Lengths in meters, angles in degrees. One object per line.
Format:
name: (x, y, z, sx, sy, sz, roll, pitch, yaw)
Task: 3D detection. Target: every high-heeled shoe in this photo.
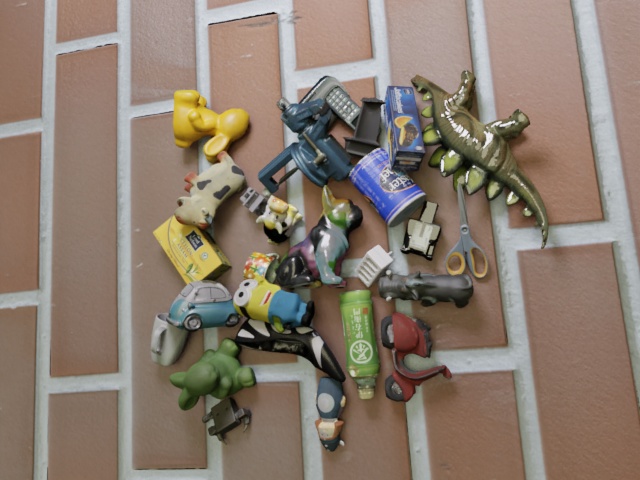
high-heeled shoe: (-0.069, 0.241, 1.141, 0.145, 0.086, 0.249, -37, 57, -15)

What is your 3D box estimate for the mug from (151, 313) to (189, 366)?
mug: (-0.344, 0.229, 1.208, 0.081, 0.109, 0.107, 14, 97, 6)

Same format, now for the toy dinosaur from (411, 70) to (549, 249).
toy dinosaur: (0.337, -0.193, 1.125, 0.198, 0.105, 0.472, -45, 66, 10)

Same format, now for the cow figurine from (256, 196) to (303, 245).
cow figurine: (-0.095, -0.040, 1.159, 0.068, 0.167, 0.098, 29, 87, 10)

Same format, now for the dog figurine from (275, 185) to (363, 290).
dog figurine: (-0.002, -0.004, 1.168, 0.192, 0.108, 0.219, -3, 76, 15)

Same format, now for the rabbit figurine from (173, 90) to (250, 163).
rabbit figurine: (-0.254, -0.269, 1.264, 0.173, 0.122, 0.162, 2, 84, -6)

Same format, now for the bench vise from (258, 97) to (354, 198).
bench vise: (-0.054, -0.185, 1.168, 0.240, 0.129, 0.223, -37, 117, 23)

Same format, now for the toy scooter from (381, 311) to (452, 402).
toy scooter: (0.196, 0.236, 1.098, 0.135, 0.075, 0.183, -6, 83, 12)

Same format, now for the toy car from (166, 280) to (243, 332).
toy car: (-0.250, 0.138, 1.169, 0.162, 0.109, 0.102, -2, 96, -24)

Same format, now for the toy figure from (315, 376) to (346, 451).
toy figure: (0.019, 0.366, 1.128, 0.064, 0.058, 0.154, -8, 78, 51)

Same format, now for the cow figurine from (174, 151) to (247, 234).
cow figurine: (-0.249, -0.100, 1.221, 0.127, 0.085, 0.195, 43, 62, 11)

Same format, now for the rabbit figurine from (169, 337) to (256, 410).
rabbit figurine: (-0.240, 0.284, 1.138, 0.159, 0.170, 0.121, -26, 76, 7)

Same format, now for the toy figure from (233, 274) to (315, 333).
toy figure: (-0.100, 0.142, 1.130, 0.180, 0.082, 0.089, 15, 122, 16)

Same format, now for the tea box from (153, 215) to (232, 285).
tea box: (-0.296, 0.022, 1.245, 0.098, 0.068, 0.170, -40, 74, 4)

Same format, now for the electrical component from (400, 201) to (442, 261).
electrical component: (0.220, -0.021, 1.147, 0.075, 0.047, 0.119, 13, 84, 14)

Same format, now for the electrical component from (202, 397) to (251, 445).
electrical component: (-0.203, 0.395, 1.180, 0.102, 0.045, 0.078, -37, 47, 2)

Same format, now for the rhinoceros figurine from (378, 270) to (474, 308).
rhinoceros figurine: (0.215, 0.101, 1.096, 0.190, 0.112, 0.073, 1, 85, 17)

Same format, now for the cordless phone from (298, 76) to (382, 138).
cordless phone: (0.035, -0.263, 1.220, 0.184, 0.089, 0.146, 42, 92, -4)

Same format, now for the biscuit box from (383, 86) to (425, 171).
biscuit box: (0.175, -0.240, 1.141, 0.063, 0.059, 0.203, 2, 54, -5)

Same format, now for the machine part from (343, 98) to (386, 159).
machine part: (0.100, -0.246, 1.185, 0.084, 0.039, 0.138, 15, 101, -7)
